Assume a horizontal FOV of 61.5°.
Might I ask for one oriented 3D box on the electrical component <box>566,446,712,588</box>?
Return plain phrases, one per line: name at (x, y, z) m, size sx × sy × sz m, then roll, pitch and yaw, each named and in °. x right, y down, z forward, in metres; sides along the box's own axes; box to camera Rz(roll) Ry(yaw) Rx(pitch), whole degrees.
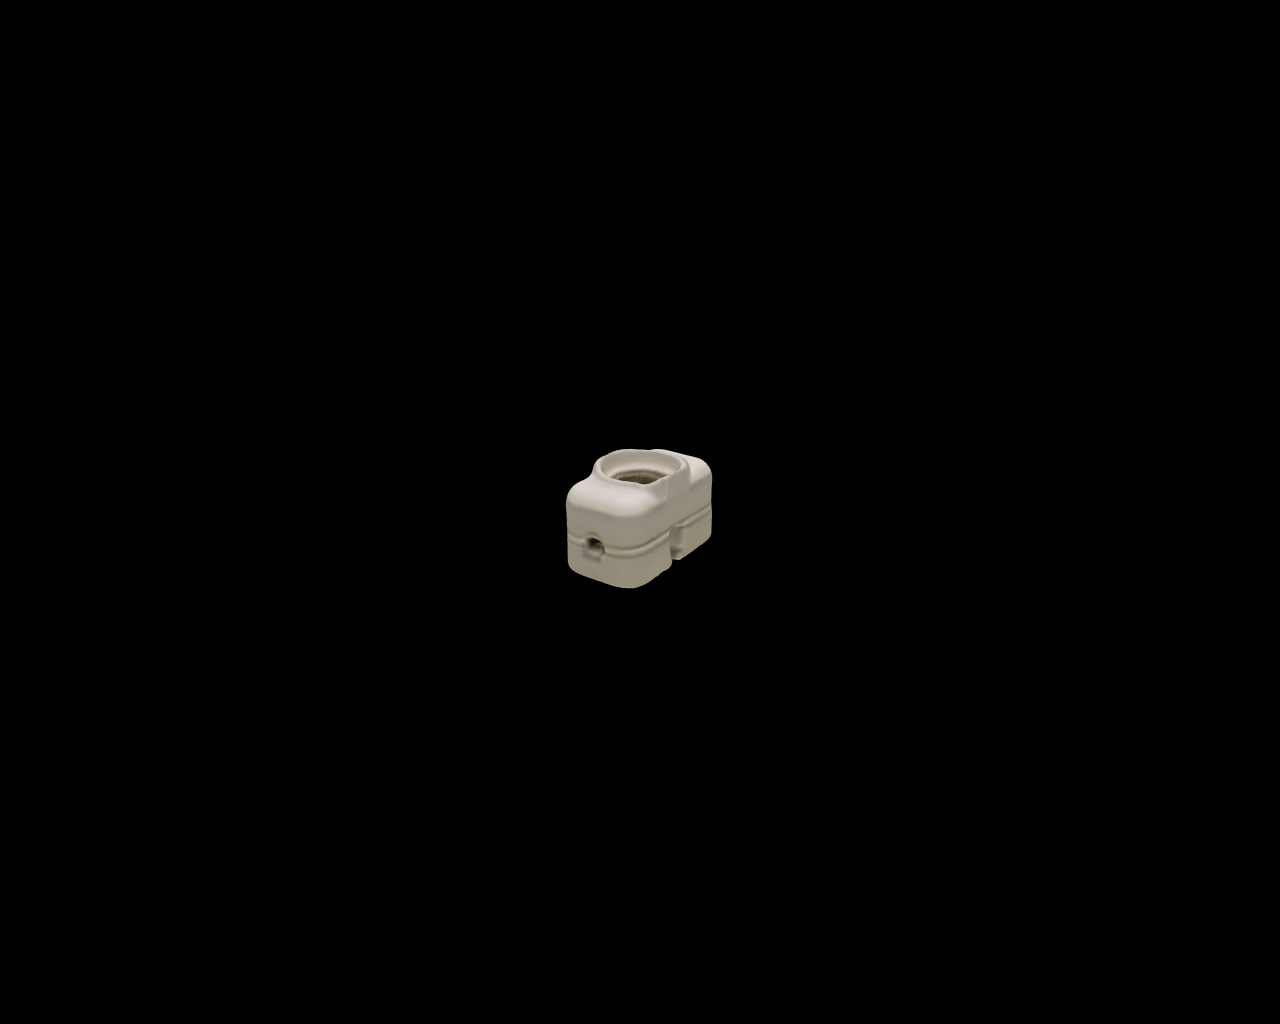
electrical component at (0.001, -0.003, 0.650) m, size 0.054 × 0.059 × 0.095 m, roll 17°, pitch 29°, yaw 32°
